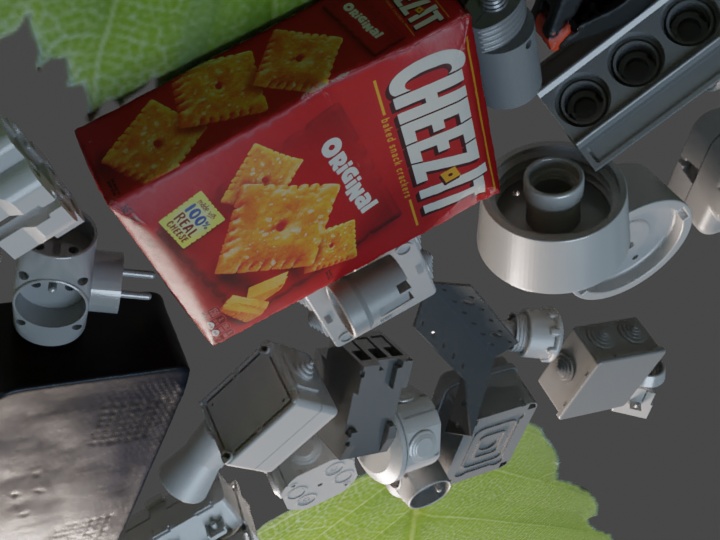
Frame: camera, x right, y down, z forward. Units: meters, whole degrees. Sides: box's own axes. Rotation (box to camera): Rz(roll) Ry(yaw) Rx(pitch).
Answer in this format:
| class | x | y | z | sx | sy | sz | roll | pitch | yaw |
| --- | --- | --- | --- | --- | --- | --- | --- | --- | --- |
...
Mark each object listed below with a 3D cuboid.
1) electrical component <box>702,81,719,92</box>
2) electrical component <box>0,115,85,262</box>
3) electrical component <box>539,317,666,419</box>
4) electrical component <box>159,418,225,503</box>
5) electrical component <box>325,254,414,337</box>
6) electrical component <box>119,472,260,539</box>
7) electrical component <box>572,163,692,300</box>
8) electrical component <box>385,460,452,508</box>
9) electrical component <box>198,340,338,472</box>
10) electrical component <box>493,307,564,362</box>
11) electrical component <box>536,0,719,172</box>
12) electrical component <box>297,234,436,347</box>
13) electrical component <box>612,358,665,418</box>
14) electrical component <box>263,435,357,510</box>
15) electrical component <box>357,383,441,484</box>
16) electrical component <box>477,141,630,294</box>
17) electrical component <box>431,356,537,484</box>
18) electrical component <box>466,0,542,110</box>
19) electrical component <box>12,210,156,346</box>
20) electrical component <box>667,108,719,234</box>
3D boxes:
| class | x | y | z | sx | sy | sz | roll | pitch | yaw |
| --- | --- | --- | --- | --- | --- | --- | --- | --- | --- |
| electrical component | 0.240 | -0.143 | 0.751 | 0.078 | 0.040 | 0.040 | -24 | 145 | -9 |
| electrical component | -0.188 | -0.037 | 0.556 | 0.057 | 0.058 | 0.078 | -32 | 146 | -2 |
| electrical component | 0.232 | 0.093 | 1.041 | 0.100 | 0.048 | 0.099 | -6 | 139 | -31 |
| electrical component | -0.125 | 0.148 | 0.856 | 0.044 | 0.044 | 0.065 | 15 | 121 | -46 |
| electrical component | 0.007 | 0.016 | 0.694 | 0.046 | 0.040 | 0.040 | -29 | 146 | -10 |
| electrical component | -0.156 | 0.226 | 0.909 | 0.121 | 0.078 | 0.063 | -30 | 124 | 0 |
| electrical component | 0.195 | -0.035 | 0.838 | 0.108 | 0.060 | 0.108 | -20 | 145 | -15 |
| electrical component | 0.044 | 0.185 | 0.995 | 0.044 | 0.077 | 0.079 | -14 | 143 | -23 |
| electrical component | -0.063 | 0.102 | 0.821 | 0.096 | 0.061 | 0.061 | -43 | 144 | 18 |
| electrical component | 0.142 | 0.054 | 0.932 | 0.062 | 0.048 | 0.048 | 5 | 137 | -11 |
| electrical component | 0.180 | -0.130 | 0.701 | 0.121 | 0.078 | 0.063 | -37 | 168 | 10 |
| electrical component | 0.000 | 0.000 | 0.749 | 0.100 | 0.048 | 0.099 | -29 | 146 | -1 |
| electrical component | 0.284 | 0.114 | 1.102 | 0.048 | 0.066 | 0.055 | 13 | 129 | 1 |
| electrical component | -0.044 | 0.164 | 0.926 | 0.080 | 0.051 | 0.080 | -20 | 145 | -15 |
| electrical component | 0.029 | 0.138 | 0.923 | 0.051 | 0.080 | 0.080 | -13 | 143 | -32 |
| electrical component | 0.134 | -0.044 | 0.745 | 0.108 | 0.108 | 0.060 | -23 | 139 | -11 |
| electrical component | 0.107 | 0.140 | 1.000 | 0.078 | 0.057 | 0.113 | -13 | 142 | -24 |
| electrical component | 0.083 | -0.138 | 0.639 | 0.043 | 0.043 | 0.081 | -28 | 146 | -3 |
| electrical component | -0.161 | 0.006 | 0.631 | 0.079 | 0.044 | 0.077 | 6 | 135 | -15 |
| electrical component | 0.293 | -0.077 | 0.858 | 0.054 | 0.059 | 0.095 | -17 | 144 | -19 |
